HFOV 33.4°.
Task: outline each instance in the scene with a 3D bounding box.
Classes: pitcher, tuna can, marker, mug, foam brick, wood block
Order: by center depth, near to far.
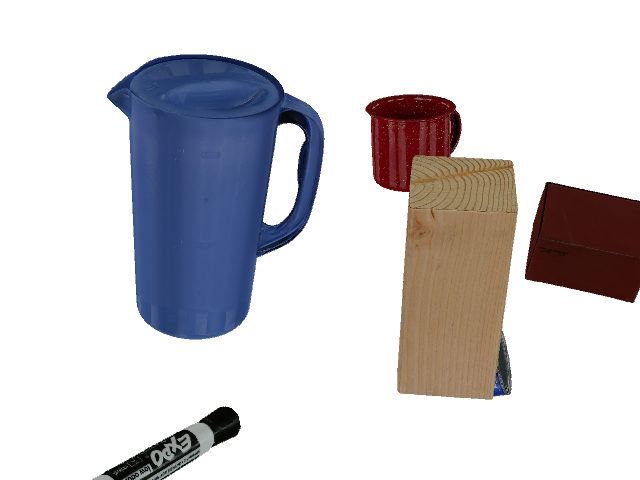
[{"bbox_3d":[-0.082,0.115,0.563,0.020,0.020,0.120,0,12,32],"label":"marker"},{"bbox_3d":[0.187,0.001,0.740,0.078,0.051,0.053,13,-36,7],"label":"foam brick"},{"bbox_3d":[-0.098,-0.034,0.960,0.144,0.243,0.149,-23,42,-39],"label":"pitcher"},{"bbox_3d":[0.120,0.036,0.964,0.091,0.206,0.090,3,34,5],"label":"wood block"},{"bbox_3d":[0.104,-0.105,1.124,0.117,0.081,0.093,-22,30,-36],"label":"mug"},{"bbox_3d":[0.204,0.145,1.285,0.034,0.086,0.086,-10,-3,18],"label":"tuna can"}]
